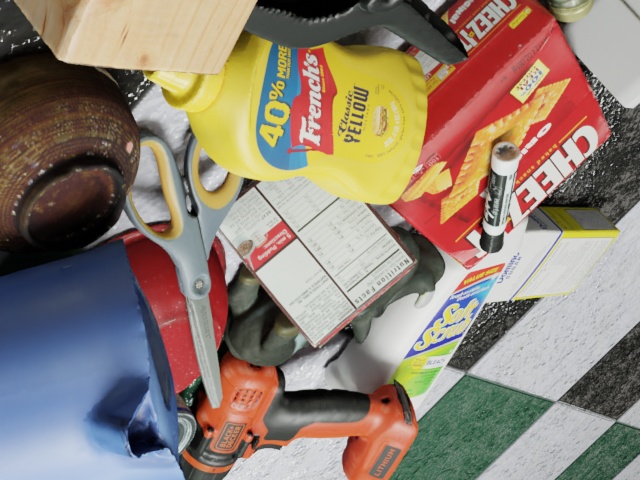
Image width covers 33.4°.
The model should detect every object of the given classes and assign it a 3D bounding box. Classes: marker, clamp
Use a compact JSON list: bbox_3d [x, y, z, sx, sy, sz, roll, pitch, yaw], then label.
[{"bbox_3d":[0.128,-0.027,0.769,0.020,0.020,0.121,-31,151,-16],"label":"marker"},{"bbox_3d":[0.031,-0.136,0.566,0.209,0.036,0.165,-16,154,-23],"label":"clamp"}]

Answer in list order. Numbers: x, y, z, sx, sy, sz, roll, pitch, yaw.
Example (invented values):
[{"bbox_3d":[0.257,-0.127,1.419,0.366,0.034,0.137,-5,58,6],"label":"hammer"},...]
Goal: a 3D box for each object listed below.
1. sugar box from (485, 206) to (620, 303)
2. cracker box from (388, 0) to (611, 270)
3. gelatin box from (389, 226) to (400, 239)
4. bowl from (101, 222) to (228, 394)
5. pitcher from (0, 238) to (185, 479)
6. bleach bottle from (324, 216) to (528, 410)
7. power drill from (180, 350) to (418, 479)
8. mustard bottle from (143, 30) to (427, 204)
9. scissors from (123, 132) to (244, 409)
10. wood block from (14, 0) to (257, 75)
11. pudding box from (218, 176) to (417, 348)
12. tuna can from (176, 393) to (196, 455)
[{"bbox_3d":[0.210,0.013,1.037,0.175,0.048,0.093,2,130,-45],"label":"sugar box"},{"bbox_3d":[0.117,-0.076,0.783,0.164,0.072,0.213,-44,151,7],"label":"cracker box"},{"bbox_3d":[0.002,0.004,0.758,0.089,0.073,0.030,-37,151,-8],"label":"gelatin box"},{"bbox_3d":[-0.119,0.066,0.720,0.162,0.055,0.162,-28,148,-20],"label":"bowl"},{"bbox_3d":[-0.199,0.088,0.559,0.242,0.145,0.149,-14,157,-9],"label":"pitcher"},{"bbox_3d":[0.104,0.046,0.944,0.102,0.068,0.251,3,126,-43],"label":"bleach bottle"},{"bbox_3d":[-0.025,0.172,0.906,0.187,0.057,0.185,9,129,-24],"label":"power drill"},{"bbox_3d":[-0.020,-0.080,0.612,0.191,0.058,0.096,10,93,-44],"label":"mustard bottle"},{"bbox_3d":[-0.067,0.009,0.673,0.096,0.016,0.201,-40,130,-24],"label":"scissors"},{"bbox_3d":[-0.052,-0.179,0.433,0.090,0.091,0.206,-4,134,-47],"label":"wood block"},{"bbox_3d":[-0.005,0.001,0.706,0.090,0.113,0.039,-39,-179,-3],"label":"pudding box"},{"bbox_3d":[-0.140,0.152,0.833,0.086,0.034,0.086,-29,148,-20],"label":"tuna can"}]
